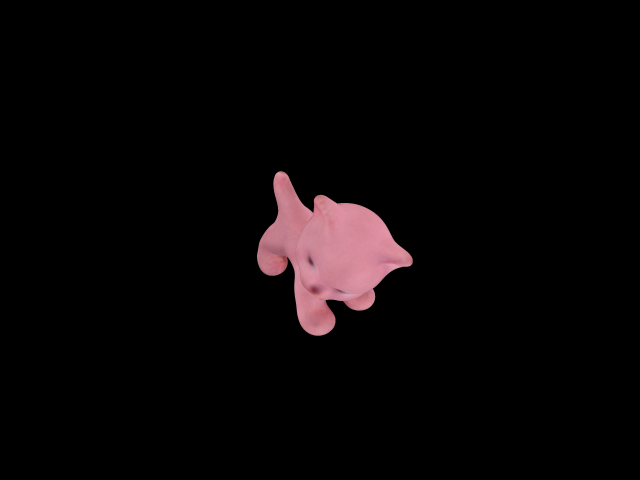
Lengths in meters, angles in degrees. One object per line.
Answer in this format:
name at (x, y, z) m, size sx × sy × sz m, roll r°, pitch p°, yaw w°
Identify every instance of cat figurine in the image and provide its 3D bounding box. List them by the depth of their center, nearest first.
cat figurine at (0.004, 0.001, 0.400) m, size 0.067 × 0.118 × 0.127 m, roll -27°, pitch 53°, yaw -22°
